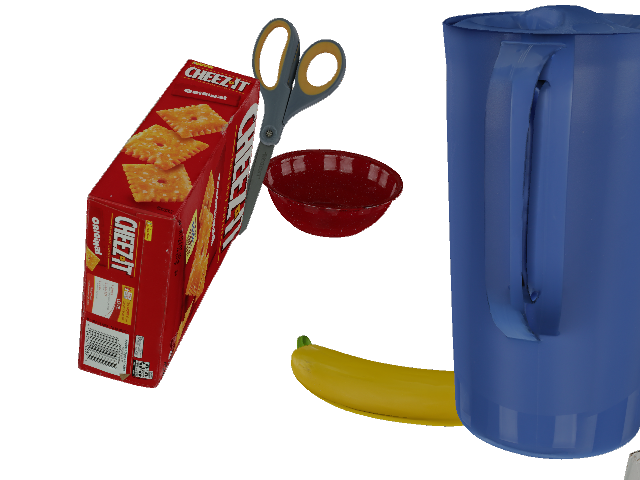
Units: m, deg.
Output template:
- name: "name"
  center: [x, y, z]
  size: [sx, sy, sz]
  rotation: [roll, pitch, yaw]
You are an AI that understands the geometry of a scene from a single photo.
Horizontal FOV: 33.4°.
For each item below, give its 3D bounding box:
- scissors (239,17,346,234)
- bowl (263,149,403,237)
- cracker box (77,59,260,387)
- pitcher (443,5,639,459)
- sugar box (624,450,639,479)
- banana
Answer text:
- name: "scissors"
  center: [-0.027, -0.104, 0.981]
  size: [0.096, 0.202, 0.016]
  rotation: [2, -3, 9]
- name: "bowl"
  center: [0.010, -0.048, 1.203]
  size: [0.162, 0.055, 0.162]
  rotation: [5, 27, -3]
- name: "cracker box"
  center: [-0.112, -0.017, 0.824]
  size: [0.072, 0.164, 0.213]
  rotation: [16, 37, 5]
- name: "pitcher"
  center: [0.127, -0.004, 0.588]
  size: [0.149, 0.243, 0.145]
  rotation: [-6, 17, -18]
- name: "sugar box"
  center: [0.202, 0.184, 0.499]
  size: [0.048, 0.093, 0.176]
  rotation: [-9, 30, -21]
- name: "banana"
  center: [0.055, 0.095, 0.726]
  size: [0.198, 0.037, 0.069]
  rotation: [10, 35, 27]
